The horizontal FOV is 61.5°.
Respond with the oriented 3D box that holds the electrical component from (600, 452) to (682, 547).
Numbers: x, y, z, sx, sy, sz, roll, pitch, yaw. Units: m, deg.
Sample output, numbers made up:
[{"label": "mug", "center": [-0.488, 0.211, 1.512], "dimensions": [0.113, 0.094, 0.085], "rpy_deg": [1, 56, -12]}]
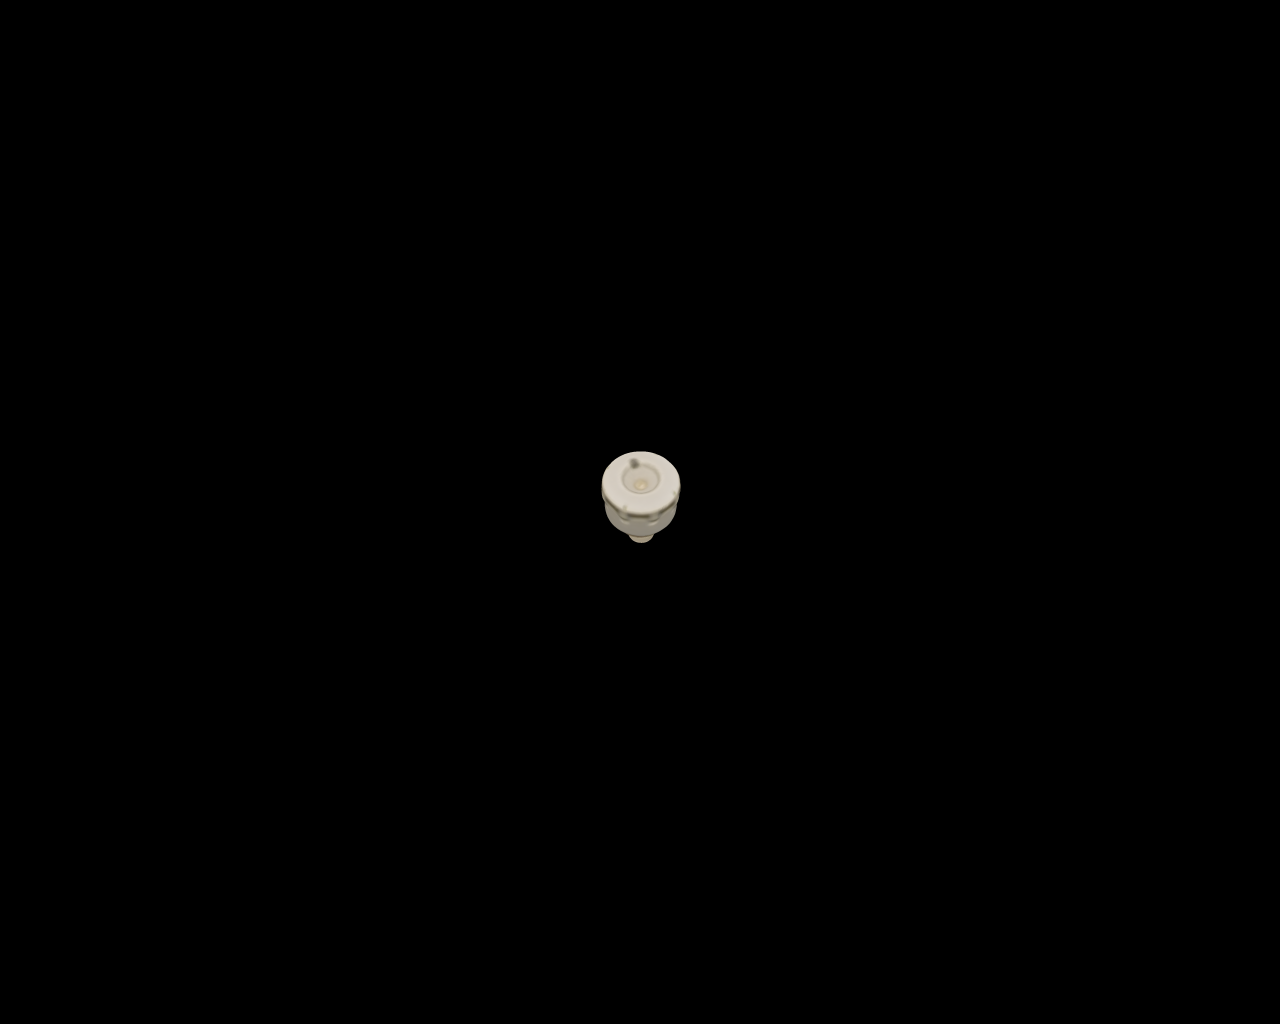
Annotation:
[{"label": "electrical component", "center": [0.001, -0.003, 0.650], "dimensions": [0.048, 0.048, 0.062], "rpy_deg": [0, -35, 0]}]
